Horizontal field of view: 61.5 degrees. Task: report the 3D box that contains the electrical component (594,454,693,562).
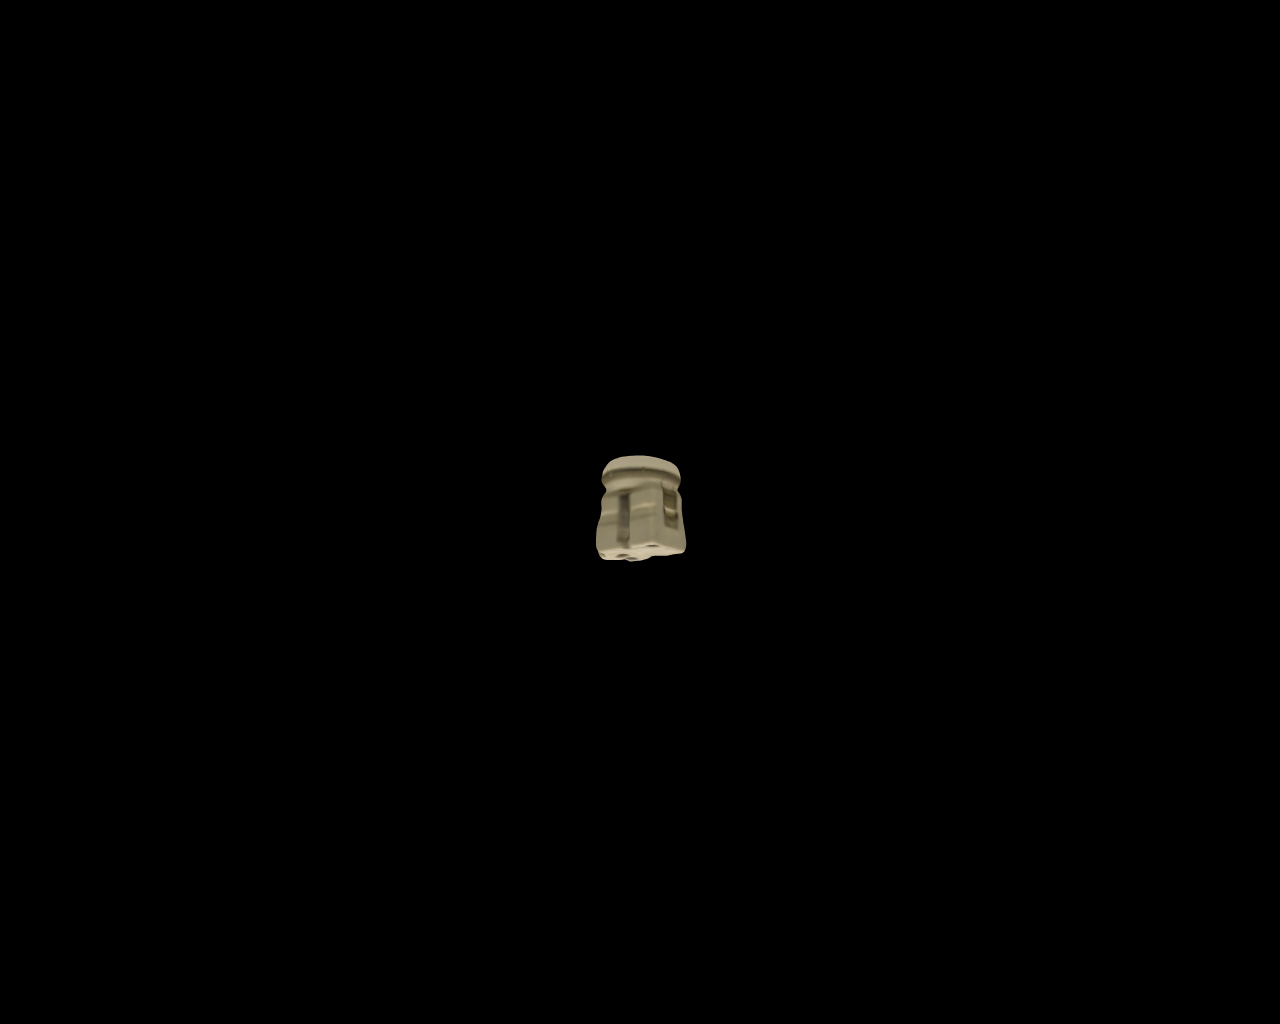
[{"bbox_3d":[0.001,-0.003,0.650,0.066,0.055,0.048,-10,-18,33],"label":"electrical component"}]
